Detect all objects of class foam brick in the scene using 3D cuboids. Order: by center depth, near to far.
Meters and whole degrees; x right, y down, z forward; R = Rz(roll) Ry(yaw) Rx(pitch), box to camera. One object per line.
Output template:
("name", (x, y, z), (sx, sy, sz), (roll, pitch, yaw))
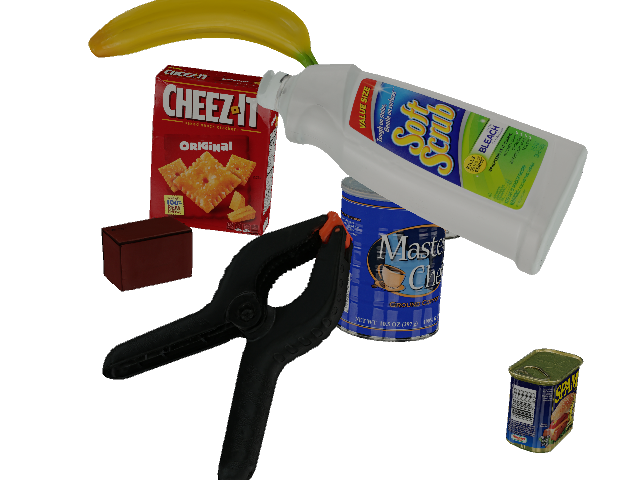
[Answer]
("foam brick", (-0.172, 0.012, 1.062), (0.078, 0.051, 0.053), (-12, 23, -29))

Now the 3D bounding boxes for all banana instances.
("banana", (-0.094, -0.179, 0.904), (0.198, 0.069, 0.037), (5, -34, 0))

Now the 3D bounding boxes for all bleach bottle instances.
("bleach bottle", (0.064, -0.068, 0.803), (0.251, 0.102, 0.068), (22, -26, 15))

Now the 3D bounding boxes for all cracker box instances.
("cracker box", (-0.147, -0.121, 1.472), (0.164, 0.214, 0.072), (8, 22, 5))

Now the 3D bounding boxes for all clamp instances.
("clamp", (-0.036, 0.060, 0.633), (0.171, 0.120, 0.039), (-42, -22, -2))

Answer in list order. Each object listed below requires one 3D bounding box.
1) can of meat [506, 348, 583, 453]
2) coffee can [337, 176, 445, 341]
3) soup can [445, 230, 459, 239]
("can of meat", (0.242, 0.173, 1.159), (0.058, 0.084, 0.101), (12, 16, 31))
("coffee can", (0.067, 0.014, 1.020), (0.103, 0.140, 0.103), (3, 14, -1))
("soup can", (0.145, -0.061, 1.270), (0.068, 0.102, 0.068), (0, 27, 0))
